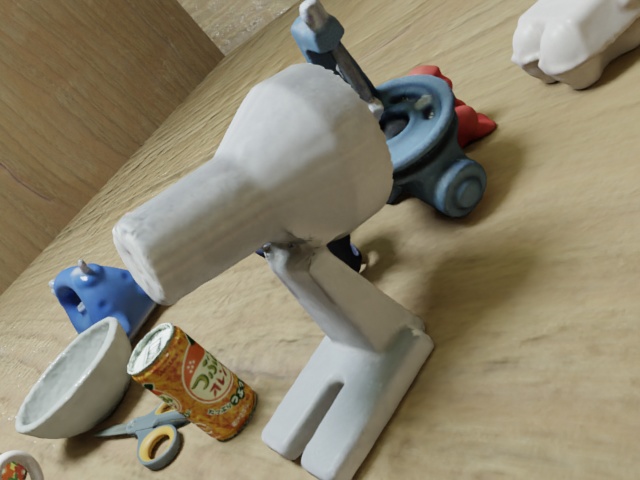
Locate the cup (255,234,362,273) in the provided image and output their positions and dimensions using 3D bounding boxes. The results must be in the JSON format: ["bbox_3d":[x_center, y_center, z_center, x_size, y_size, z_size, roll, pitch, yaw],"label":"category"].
[{"bbox_3d":[0.005,0.002,0.533,0.117,0.095,0.092,-13,38,49],"label":"cup"}]

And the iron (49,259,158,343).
[{"bbox_3d":[-0.351,0.093,0.877,0.257,0.142,0.119,-15,36,47],"label":"iron"}]

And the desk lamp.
[{"bbox_3d":[-0.017,0.018,0.392,0.117,0.214,0.203,-2,47,56],"label":"desk lamp"}]

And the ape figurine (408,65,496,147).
[{"bbox_3d":[0.123,-0.138,0.584,0.076,0.092,0.078,-27,29,32],"label":"ape figurine"}]

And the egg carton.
[{"bbox_3d":[0.254,-0.206,0.523,0.150,0.069,0.107,-41,24,4],"label":"egg carton"}]

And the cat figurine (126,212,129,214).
[{"bbox_3d":[-0.264,-0.015,0.950,0.067,0.118,0.128,-12,38,49],"label":"cat figurine"}]

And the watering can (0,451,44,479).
[{"bbox_3d":[-0.308,0.256,0.475,0.101,0.194,0.172,-35,25,18],"label":"watering can"}]

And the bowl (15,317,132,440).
[{"bbox_3d":[-0.289,0.183,0.714,0.167,0.075,0.167,-34,25,19],"label":"bowl"}]

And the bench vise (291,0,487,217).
[{"bbox_3d":[0.031,-0.114,0.528,0.122,0.220,0.206,-52,25,-19],"label":"bench vise"}]
